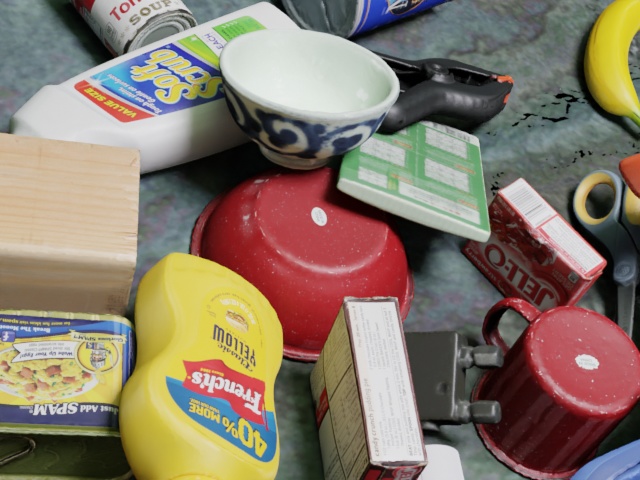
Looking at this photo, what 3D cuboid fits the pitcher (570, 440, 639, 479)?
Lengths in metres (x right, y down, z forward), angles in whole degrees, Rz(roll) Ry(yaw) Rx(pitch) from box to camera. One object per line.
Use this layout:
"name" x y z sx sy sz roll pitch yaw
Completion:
"pitcher" 0.220 0.189 0.600 0.242 0.149 0.145 -16 56 -32

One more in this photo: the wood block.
"wood block" -0.217 -0.007 0.643 0.206 0.090 0.091 6 52 -14

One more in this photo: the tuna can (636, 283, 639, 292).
"tuna can" 0.280 0.016 0.823 0.086 0.034 0.086 9 51 -11

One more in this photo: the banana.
"banana" 0.275 -0.173 0.972 0.069 0.037 0.197 32 49 -16

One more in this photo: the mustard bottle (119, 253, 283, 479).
"mustard bottle" -0.065 0.095 0.596 0.096 0.058 0.191 38 28 -26

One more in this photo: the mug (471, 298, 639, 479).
"mug" 0.149 0.087 0.693 0.093 0.082 0.117 -19 61 -29

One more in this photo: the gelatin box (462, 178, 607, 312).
"gelatin box" 0.150 0.013 0.758 0.030 0.073 0.089 -29 67 -33

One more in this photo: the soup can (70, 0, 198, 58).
"soup can" -0.148 -0.181 0.816 0.068 0.069 0.102 -25 65 -32

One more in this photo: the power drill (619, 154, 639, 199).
"power drill" 0.242 0.036 0.697 0.184 0.057 0.187 9 73 -58

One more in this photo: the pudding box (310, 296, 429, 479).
"pudding box" 0.027 0.103 0.635 0.039 0.090 0.113 2 52 -16

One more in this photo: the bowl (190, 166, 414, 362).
"bowl" -0.005 0.001 0.728 0.162 0.055 0.162 9 51 -11

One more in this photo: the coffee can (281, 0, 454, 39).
"coffee can" 0.048 -0.232 0.897 0.140 0.103 0.103 -26 65 -33

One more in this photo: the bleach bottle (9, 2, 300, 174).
"bleach bottle" -0.114 -0.090 0.760 0.250 0.068 0.103 -28 66 -31

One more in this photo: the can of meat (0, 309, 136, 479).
"can of meat" -0.154 0.089 0.610 0.102 0.057 0.084 5 50 -15

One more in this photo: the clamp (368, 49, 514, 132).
"clamp" 0.088 -0.116 0.845 0.171 0.039 0.120 2 40 -23

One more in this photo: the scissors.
"scissors" 0.216 0.018 0.801 0.016 0.096 0.201 36 70 -37
